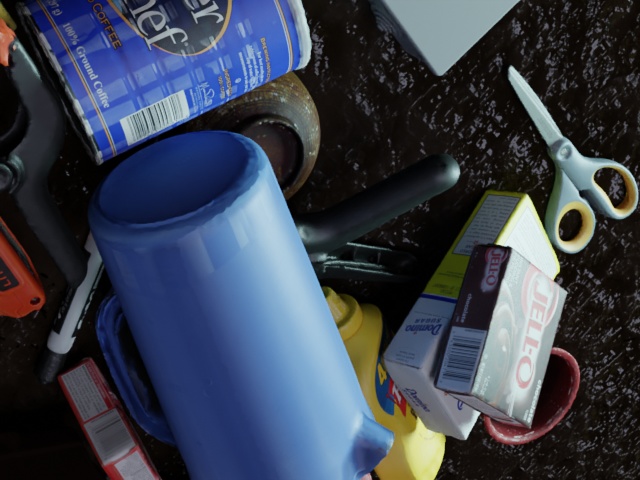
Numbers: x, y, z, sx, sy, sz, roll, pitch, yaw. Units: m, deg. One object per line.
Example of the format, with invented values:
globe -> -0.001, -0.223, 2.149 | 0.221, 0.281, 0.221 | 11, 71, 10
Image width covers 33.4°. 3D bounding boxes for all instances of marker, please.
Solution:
marker -> -0.168, 0.047, 0.728 | 0.020, 0.020, 0.121 | 15, 108, -33

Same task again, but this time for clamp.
clamp -> -0.005, 0.001, 0.747 | 0.209, 0.036, 0.165 | -9, 152, -17
clamp -> -0.174, -0.036, 0.594 | 0.120, 0.039, 0.172 | 1, 122, -38

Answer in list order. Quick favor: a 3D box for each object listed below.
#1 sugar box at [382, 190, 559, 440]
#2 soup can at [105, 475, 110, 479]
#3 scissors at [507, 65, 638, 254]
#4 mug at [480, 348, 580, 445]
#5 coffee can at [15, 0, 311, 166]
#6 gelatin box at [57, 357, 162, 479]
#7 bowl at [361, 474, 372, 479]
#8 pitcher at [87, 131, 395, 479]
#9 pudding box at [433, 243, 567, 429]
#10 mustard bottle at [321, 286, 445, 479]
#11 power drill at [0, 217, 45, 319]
sugar box -> 0.120, 0.055, 0.826 | 0.176, 0.048, 0.093 | -52, 130, -25
soup can -> -0.133, 0.226, 0.793 | 0.068, 0.102, 0.068 | -13, 121, -22
scissors -> 0.186, -0.054, 0.862 | 0.201, 0.016, 0.096 | 28, 101, -36
mug -> 0.159, 0.120, 0.902 | 0.093, 0.082, 0.117 | -30, 126, -11
coffee can -> -0.090, -0.119, 0.624 | 0.140, 0.103, 0.103 | -28, 126, -12
gelatin box -> -0.143, 0.134, 0.738 | 0.030, 0.089, 0.073 | -29, 140, -12
bowl -> -0.008, 0.202, 0.794 | 0.161, 0.055, 0.162 | 3, 85, -46
pitcher -> -0.063, 0.057, 0.669 | 0.149, 0.145, 0.243 | -26, 126, -11
pudding box -> 0.133, 0.070, 0.778 | 0.089, 0.039, 0.113 | 32, 72, -43
mustard bottle -> 0.039, 0.106, 0.825 | 0.058, 0.096, 0.191 | -13, 129, 24
power drill -> -0.278, 0.032, 0.640 | 0.187, 0.057, 0.184 | -31, 130, -6
